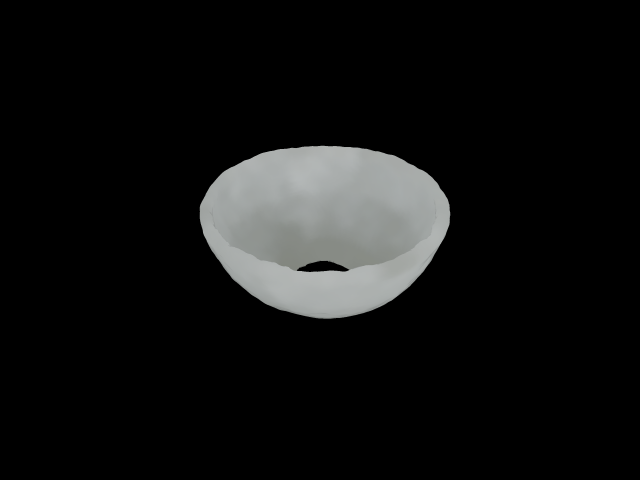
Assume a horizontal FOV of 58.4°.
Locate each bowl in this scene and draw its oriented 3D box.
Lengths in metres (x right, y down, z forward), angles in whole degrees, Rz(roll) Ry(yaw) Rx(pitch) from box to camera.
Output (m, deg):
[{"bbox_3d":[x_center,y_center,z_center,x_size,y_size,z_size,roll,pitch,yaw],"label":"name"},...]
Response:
[{"bbox_3d":[0.004,0.001,0.400,0.167,0.075,0.167,0,36,0],"label":"bowl"}]
